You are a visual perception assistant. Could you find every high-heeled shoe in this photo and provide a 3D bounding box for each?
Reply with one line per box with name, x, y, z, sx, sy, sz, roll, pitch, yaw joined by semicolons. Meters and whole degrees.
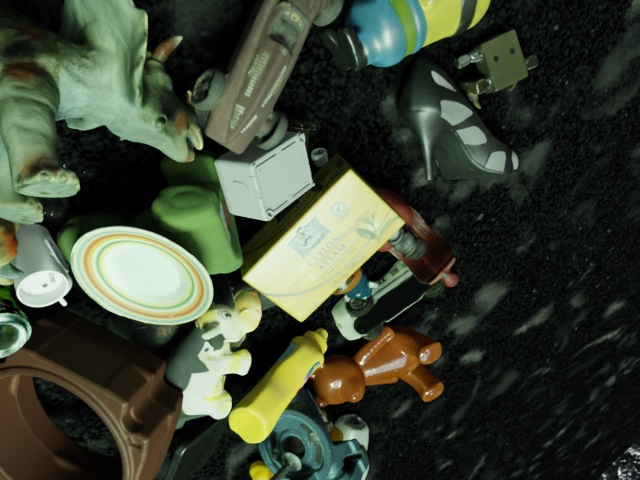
high-heeled shoe;0.189;-0.152;0.699;0.248;0.086;0.145;-11;99;-45

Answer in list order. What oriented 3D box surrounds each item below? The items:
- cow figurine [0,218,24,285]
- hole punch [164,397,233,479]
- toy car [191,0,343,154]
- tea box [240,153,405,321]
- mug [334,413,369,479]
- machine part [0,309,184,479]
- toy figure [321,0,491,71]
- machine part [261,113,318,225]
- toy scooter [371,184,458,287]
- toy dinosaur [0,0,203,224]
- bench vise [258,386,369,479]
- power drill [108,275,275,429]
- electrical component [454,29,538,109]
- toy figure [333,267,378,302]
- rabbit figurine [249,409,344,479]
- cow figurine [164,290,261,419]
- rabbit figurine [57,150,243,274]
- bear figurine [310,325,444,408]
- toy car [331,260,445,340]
cow figurine;-0.341;0.017;0.439;0.195;0.127;0.085;-43;146;-41
hole punch;-0.199;0.277;0.769;0.116;0.092;0.142;-19;135;-58
toy car;-0.043;-0.176;0.487;0.089;0.053;0.202;30;78;-41
tea box;-0.001;-0.002;0.613;0.098;0.068;0.169;39;103;-27
mug;0.052;0.381;0.979;0.081;0.110;0.107;7;106;-27
machine part;-0.265;0.193;0.577;0.201;0.087;0.201;26;113;5
toy figure;0.093;-0.232;0.553;0.180;0.082;0.089;-36;146;-9
machine part;-0.034;-0.080;0.620;0.084;0.039;0.138;-9;130;-15
toy scooter;0.116;0.002;0.705;0.183;0.135;0.075;31;106;-41
toy dinosaur;-0.280;-0.117;0.383;0.405;0.192;0.131;5;162;-19
bench vise;-0.026;0.333;0.761;0.129;0.223;0.240;-19;179;28
power drill;-0.145;0.141;0.690;0.232;0.086;0.207;-7;130;-26
electrical component;0.218;-0.213;0.670;0.102;0.045;0.078;-33;106;-9
toy figure;0.021;0.043;0.732;0.154;0.064;0.058;26;70;-46
rabbit figurine;-0.042;0.348;0.891;0.162;0.122;0.173;-26;114;-16
cow figurine;-0.129;0.122;0.603;0.098;0.068;0.167;12;114;-26
rabbit figurine;-0.175;-0.003;0.562;0.170;0.121;0.158;-12;137;-1
bear figurine;0.081;0.212;0.851;0.196;0.132;0.120;-21;119;-25
toy car;0.112;0.079;0.817;0.202;0.056;0.073;-34;128;-6
